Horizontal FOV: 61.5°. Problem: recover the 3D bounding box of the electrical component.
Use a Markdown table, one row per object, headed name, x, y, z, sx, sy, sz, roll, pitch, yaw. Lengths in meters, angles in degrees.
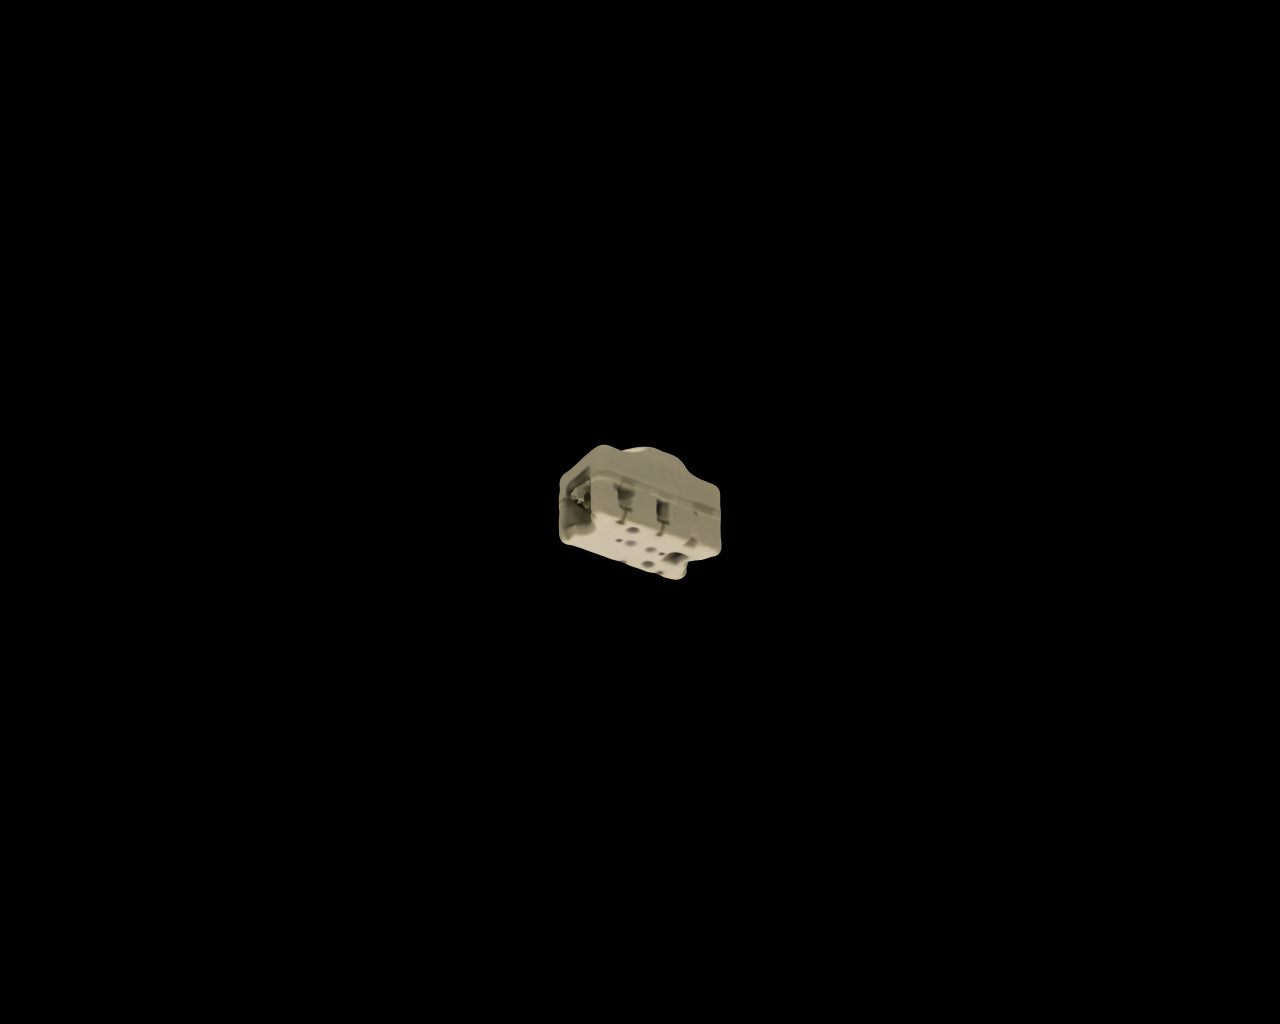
| name | x | y | z | sx | sy | sz | roll | pitch | yaw |
| --- | --- | --- | --- | --- | --- | --- | --- | --- | --- |
| electrical component | 0.001 | -0.003 | 0.650 | 0.089 | 0.056 | 0.050 | 19 | -36 | -29 |
